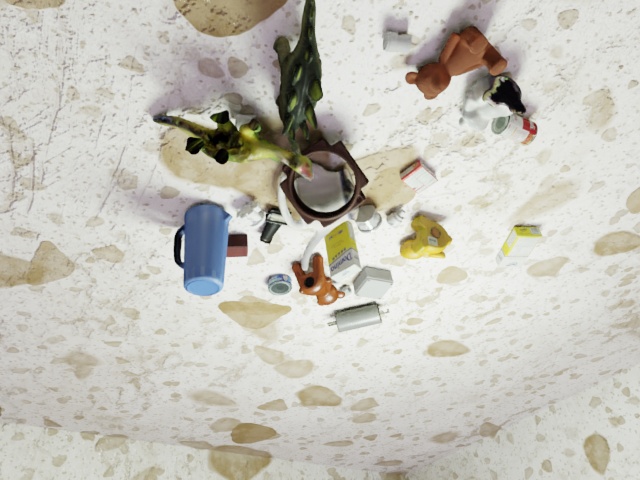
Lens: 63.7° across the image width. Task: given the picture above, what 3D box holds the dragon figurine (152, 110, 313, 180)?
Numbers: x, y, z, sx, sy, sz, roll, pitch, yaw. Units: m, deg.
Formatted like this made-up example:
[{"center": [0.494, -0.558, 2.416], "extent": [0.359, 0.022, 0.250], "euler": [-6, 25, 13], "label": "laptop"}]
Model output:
[{"center": [-0.190, -0.227, 1.252], "extent": [0.241, 0.413, 0.122], "euler": [15, 97, -60], "label": "dragon figurine"}]

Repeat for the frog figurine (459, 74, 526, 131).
[{"center": [0.424, -0.343, 1.302], "extent": [0.137, 0.123, 0.158], "euler": [-4, 175, -16], "label": "frog figurine"}]

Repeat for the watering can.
[{"center": [0.004, -0.074, 1.480], "extent": [0.224, 0.106, 0.341], "euler": [-10, 118, 5], "label": "watering can"}]
